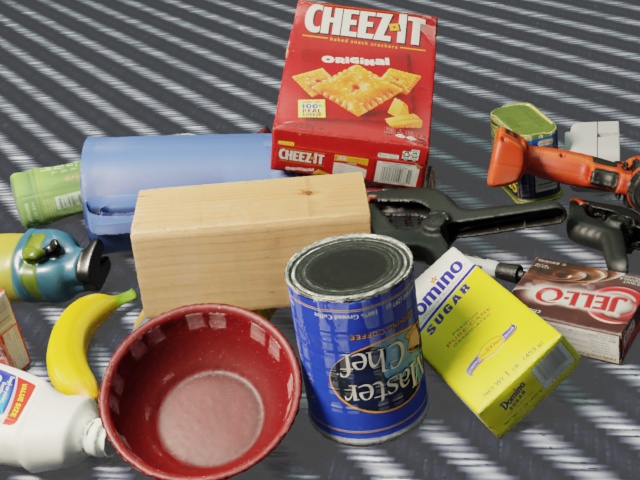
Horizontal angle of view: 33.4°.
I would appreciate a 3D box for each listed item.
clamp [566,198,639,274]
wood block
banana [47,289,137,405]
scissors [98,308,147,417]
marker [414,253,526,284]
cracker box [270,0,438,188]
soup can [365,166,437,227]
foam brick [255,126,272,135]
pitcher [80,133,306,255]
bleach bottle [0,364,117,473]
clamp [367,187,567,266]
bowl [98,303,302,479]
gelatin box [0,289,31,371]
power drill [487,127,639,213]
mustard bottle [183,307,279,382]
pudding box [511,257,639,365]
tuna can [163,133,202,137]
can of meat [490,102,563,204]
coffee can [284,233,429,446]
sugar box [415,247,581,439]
[{"bbox_3d":[0.308,-0.004,1.051,0.120,0.039,0.171,0,23,-14],"label":"clamp"},{"bbox_3d":[-0.058,0.003,0.962,0.206,0.090,0.091,-5,29,0],"label":"wood block"},{"bbox_3d":[-0.225,0.098,1.008,0.070,0.037,0.197,-17,27,10],"label":"banana"},{"bbox_3d":[-0.159,0.089,0.988,0.096,0.016,0.201,-43,16,24],"label":"scissors"},{"bbox_3d":[0.148,0.024,1.064,0.121,0.020,0.020,12,35,34],"label":"marker"},{"bbox_3d":[0.041,-0.163,1.157,0.164,0.072,0.213,8,51,1],"label":"cracker box"},{"bbox_3d":[0.073,-0.047,1.166,0.102,0.068,0.068,0,29,13],"label":"soup can"},{"bbox_3d":[-0.085,-0.089,1.277,0.078,0.053,0.051,-28,19,24],"label":"foam brick"},{"bbox_3d":[-0.138,-0.053,1.180,0.243,0.145,0.149,-4,64,2],"label":"pitcher"},{"bbox_3d":[-0.280,0.145,0.919,0.251,0.068,0.102,6,32,22],"label":"bleach bottle"},{"bbox_3d":[0.128,-0.012,1.067,0.164,0.036,0.210,-40,46,-23],"label":"clamp"},{"bbox_3d":[-0.093,0.132,0.860,0.162,0.055,0.162,-3,54,3],"label":"bowl"},{"bbox_3d":[-0.321,0.085,1.011,0.073,0.089,0.030,8,35,28],"label":"gelatin box"},{"bbox_3d":[0.263,-0.064,1.066,0.187,0.057,0.184,13,11,6],"label":"power drill"},{"bbox_3d":[-0.090,0.077,0.991,0.096,0.058,0.191,-8,27,20],"label":"mustard bottle"},{"bbox_3d":[0.229,0.061,0.950,0.114,0.039,0.089,9,34,32],"label":"pudding box"},{"bbox_3d":[-0.187,-0.107,1.389,0.086,0.034,0.086,-7,28,4],"label":"tuna can"},{"bbox_3d":[0.230,-0.098,1.199,0.057,0.084,0.102,-13,29,-8],"label":"can of meat"},{"bbox_3d":[0.032,0.080,0.865,0.103,0.140,0.103,-7,28,3],"label":"coffee can"},{"bbox_3d":[0.130,0.081,0.902,0.093,0.048,0.176,-43,35,-2],"label":"sugar box"}]
